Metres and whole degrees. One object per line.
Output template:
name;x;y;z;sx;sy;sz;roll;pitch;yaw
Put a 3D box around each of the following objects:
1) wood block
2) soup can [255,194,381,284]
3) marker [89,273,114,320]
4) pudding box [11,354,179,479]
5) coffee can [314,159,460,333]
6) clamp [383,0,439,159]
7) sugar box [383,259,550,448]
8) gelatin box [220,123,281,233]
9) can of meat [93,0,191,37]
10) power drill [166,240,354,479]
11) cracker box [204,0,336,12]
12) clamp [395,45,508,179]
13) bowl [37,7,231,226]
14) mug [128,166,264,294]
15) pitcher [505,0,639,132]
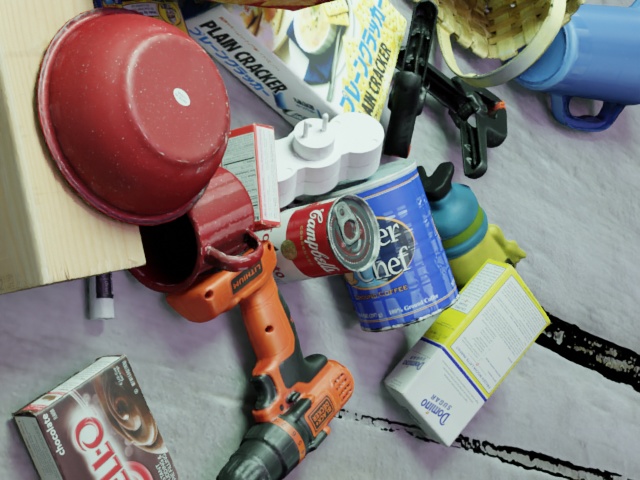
wood block;-0.203;-0.070;0.764;0.090;0.090;0.206;-11;89;-47
soup can;-0.006;0.001;0.951;0.068;0.102;0.068;13;72;-45
marker;-0.172;0.002;0.832;0.020;0.020;0.121;6;77;-47
pudding box;-0.164;0.155;0.791;0.089;0.039;0.113;-35;107;-46
coffee can;0.065;0.005;1.027;0.102;0.103;0.140;-29;103;-47
clamp;0.085;-0.137;1.054;0.120;0.039;0.171;-63;164;-45
sugar box;0.151;0.114;1.092;0.176;0.048;0.093;-46;118;-12
gelatin box;-0.072;-0.048;0.911;0.030;0.073;0.089;5;77;-54
can of meat;-0.150;-0.160;0.858;0.101;0.058;0.084;-11;77;-49
power drill;-0.057;0.109;0.907;0.184;0.057;0.187;-43;116;-48
cracker box;-0.081;-0.271;0.824;0.213;0.072;0.164;-5;92;-45
clamp;0.157;-0.152;1.190;0.164;0.036;0.209;56;27;4
bowl;-0.116;-0.093;0.753;0.161;0.055;0.162;13;71;-45
mug;-0.096;-0.009;0.852;0.081;0.117;0.093;-28;136;-52
pitcher;0.345;-0.233;1.380;0.242;0.145;0.149;-5;73;-44
